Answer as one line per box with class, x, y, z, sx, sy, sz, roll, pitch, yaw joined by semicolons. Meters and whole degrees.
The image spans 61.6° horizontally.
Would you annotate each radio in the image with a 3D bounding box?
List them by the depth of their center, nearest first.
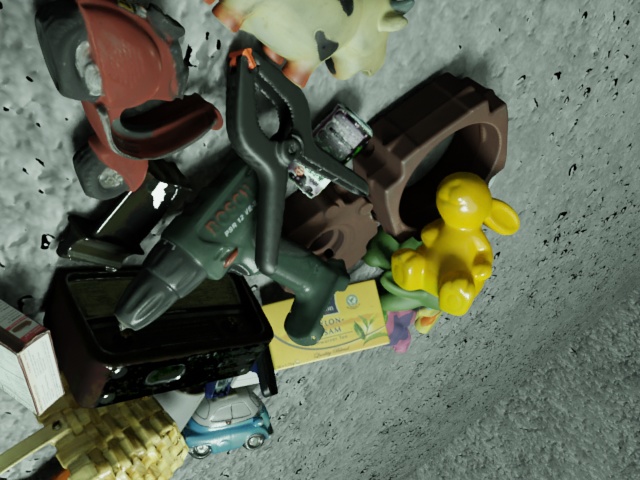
radio;-0.173;0.099;0.609;0.229;0.131;0.073;-1;133;-43

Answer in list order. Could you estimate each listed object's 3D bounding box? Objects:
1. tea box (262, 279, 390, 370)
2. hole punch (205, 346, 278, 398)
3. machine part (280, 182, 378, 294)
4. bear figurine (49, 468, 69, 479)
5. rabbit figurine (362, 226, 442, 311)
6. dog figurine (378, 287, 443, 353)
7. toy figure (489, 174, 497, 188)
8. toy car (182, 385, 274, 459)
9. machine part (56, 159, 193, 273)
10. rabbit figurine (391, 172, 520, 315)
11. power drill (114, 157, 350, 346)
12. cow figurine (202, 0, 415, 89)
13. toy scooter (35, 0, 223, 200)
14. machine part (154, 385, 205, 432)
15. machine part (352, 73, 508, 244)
tea box;0.006;0.122;0.785;0.170;0.098;0.068;-14;175;-4
hole punch;-0.113;0.168;0.761;0.092;0.116;0.142;-10;165;3
machine part;-0.001;-0.002;0.729;0.179;0.056;0.179;-25;145;-19
bear figurine;-0.372;0.381;0.755;0.196;0.132;0.120;-27;142;-29
rabbit figurine;0.154;0.042;0.825;0.159;0.170;0.121;-26;144;-21
dog figurine;0.103;0.115;0.923;0.191;0.109;0.219;-47;143;12
toy figure;0.237;-0.081;0.867;0.064;0.058;0.154;-3;135;-23
toy car;-0.157;0.282;0.882;0.161;0.109;0.102;-1;109;-29
machine part;-0.193;-0.024;0.535;0.139;0.039;0.084;-44;141;10
rabbit figurine;0.191;-0.010;0.706;0.162;0.122;0.173;-20;124;-31
power drill;-0.078;0.036;0.586;0.207;0.086;0.232;37;73;-24
cow figurine;-0.002;-0.205;0.473;0.127;0.086;0.194;-44;146;18
toy scooter;-0.143;-0.118;0.441;0.135;0.075;0.183;-21;146;-25
machine part;-0.228;0.251;0.783;0.079;0.079;0.243;8;124;-48
machine part;0.151;-0.106;0.729;0.201;0.087;0.201;-36;148;-5
